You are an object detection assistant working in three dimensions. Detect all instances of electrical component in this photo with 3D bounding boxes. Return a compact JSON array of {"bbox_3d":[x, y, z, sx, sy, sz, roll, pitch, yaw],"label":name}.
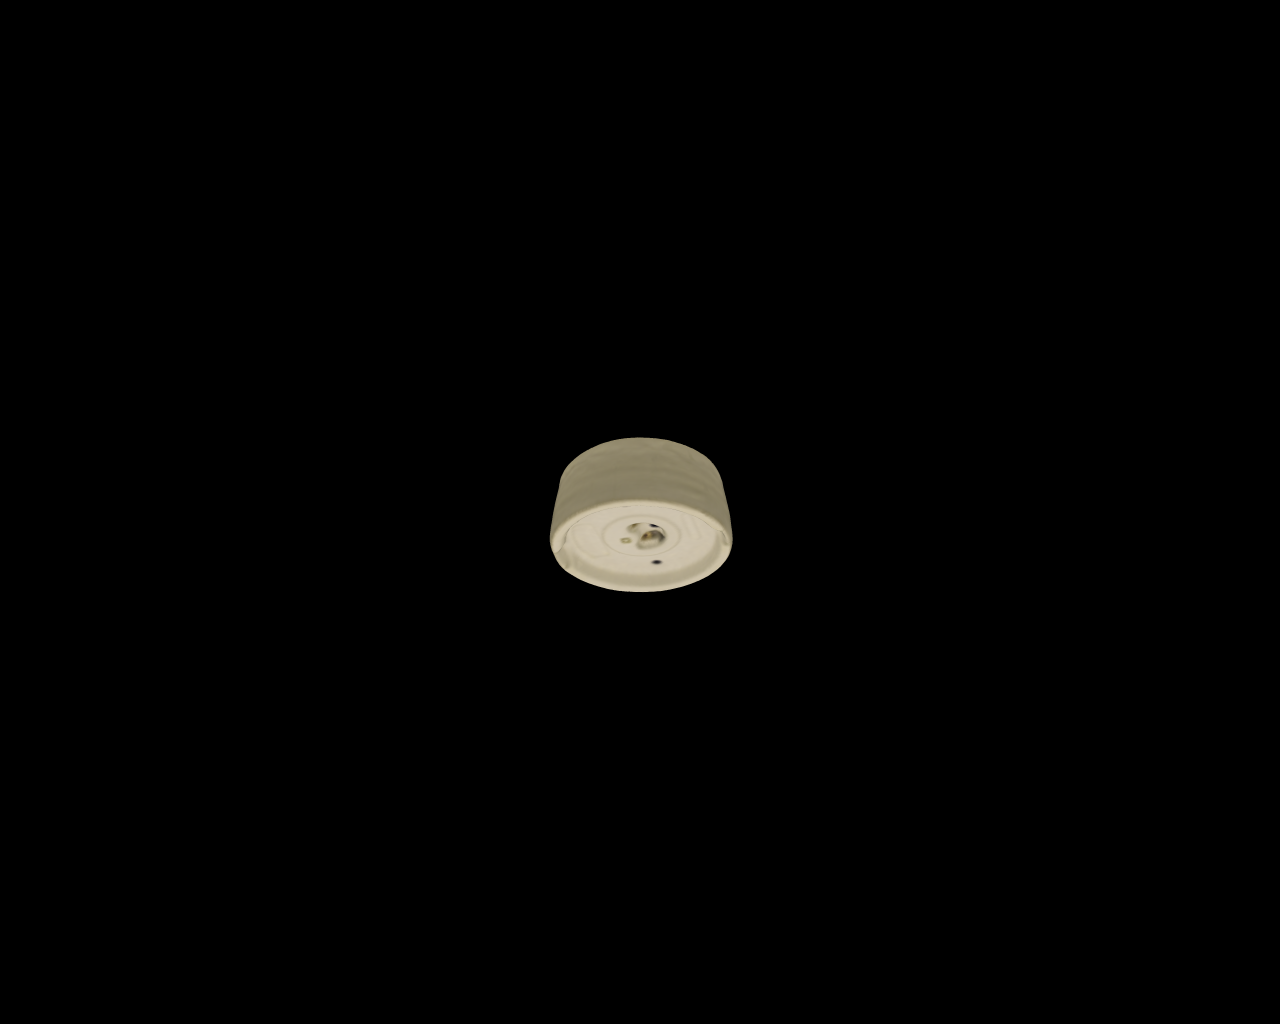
[{"bbox_3d":[0.001,-0.003,0.650,0.108,0.060,0.108,0,-33,0],"label":"electrical component"}]
